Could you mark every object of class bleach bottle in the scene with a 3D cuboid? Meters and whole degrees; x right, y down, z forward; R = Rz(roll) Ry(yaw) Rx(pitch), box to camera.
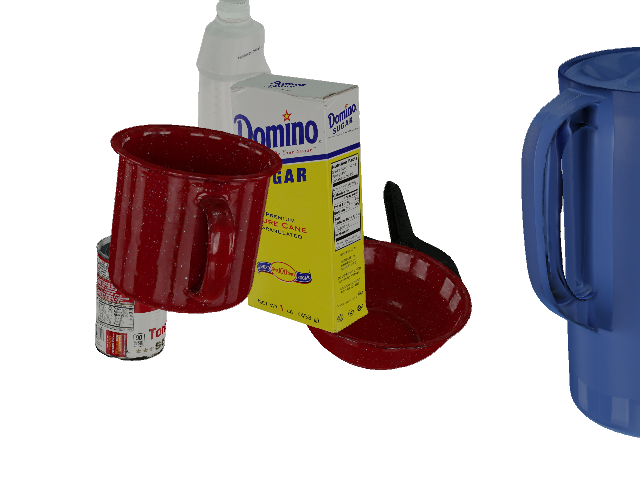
[{"bbox_3d":[-0.080,-0.128,1.066,0.068,0.251,0.102,20,39,24],"label":"bleach bottle"}]

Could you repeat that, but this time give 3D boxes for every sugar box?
[{"bbox_3d":[-0.016,-0.028,0.779,0.093,0.176,0.048,13,29,39],"label":"sugar box"}]

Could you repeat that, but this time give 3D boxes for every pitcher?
[{"bbox_3d":[0.209,0.003,0.685,0.149,0.243,0.144,3,21,16],"label":"pitcher"}]

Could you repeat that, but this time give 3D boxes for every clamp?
[{"bbox_3d":[0.076,0.017,1.180,0.164,0.036,0.210,-16,50,-33],"label":"clamp"}]

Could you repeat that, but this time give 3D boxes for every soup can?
[{"bbox_3d":[-0.177,0.053,0.998,0.068,0.102,0.068,6,21,-2],"label":"soup can"}]

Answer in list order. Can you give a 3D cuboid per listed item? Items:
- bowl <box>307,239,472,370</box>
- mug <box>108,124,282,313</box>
[{"bbox_3d":[0.049,0.065,0.941,0.162,0.055,0.162,6,32,-4],"label":"bowl"},{"bbox_3d":[-0.068,-0.007,0.578,0.093,0.081,0.117,1,22,-24],"label":"mug"}]
